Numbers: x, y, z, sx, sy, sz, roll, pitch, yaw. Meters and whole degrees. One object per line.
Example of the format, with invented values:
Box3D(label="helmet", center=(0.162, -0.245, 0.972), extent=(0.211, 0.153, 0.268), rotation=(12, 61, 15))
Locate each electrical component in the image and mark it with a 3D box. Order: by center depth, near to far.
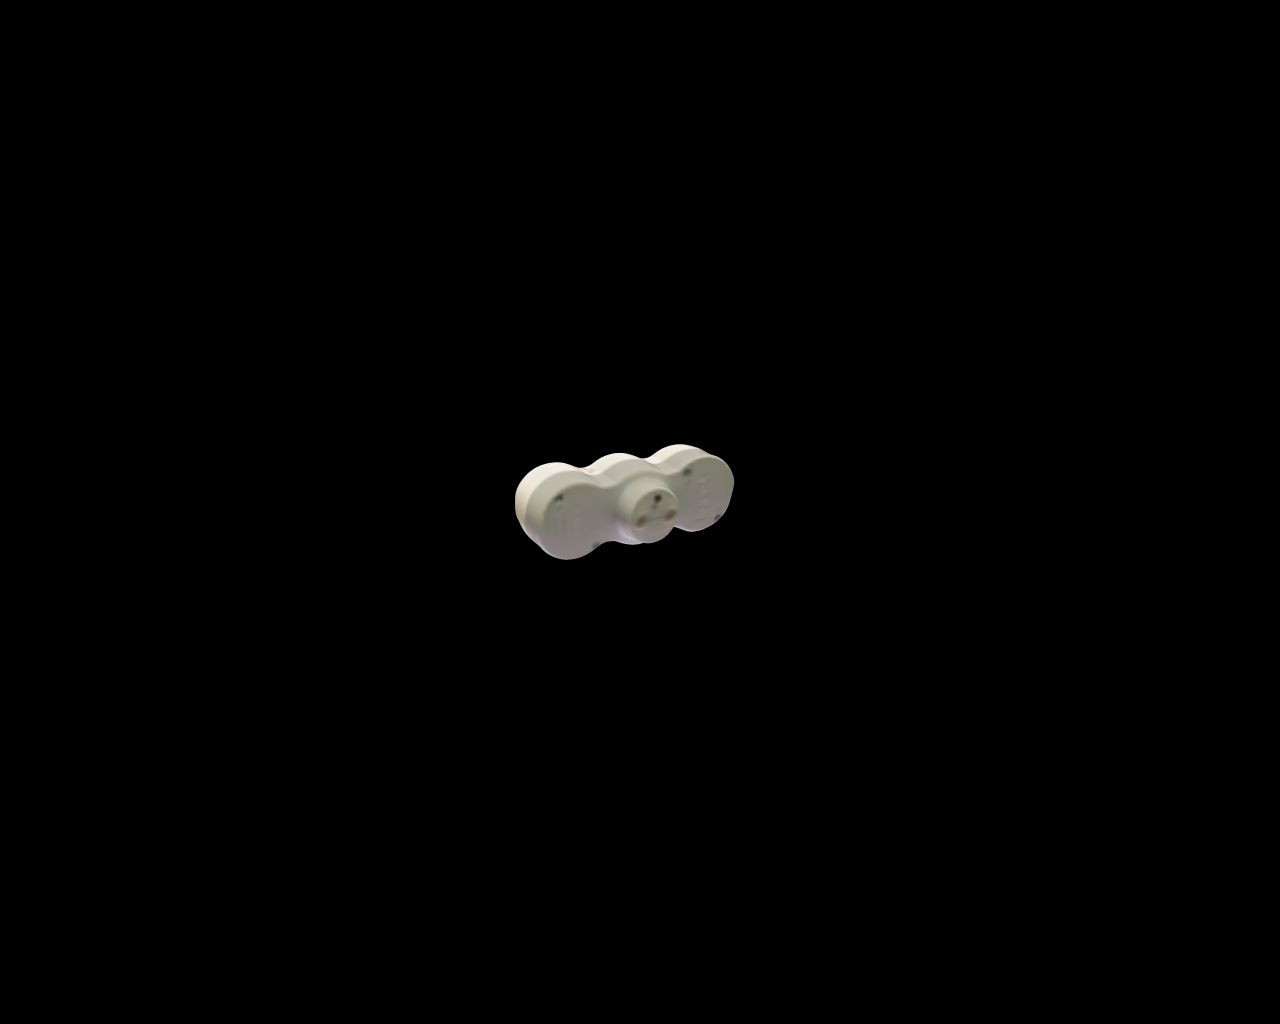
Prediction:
Box3D(label="electrical component", center=(0.001, -0.003, 0.650), extent=(0.138, 0.052, 0.074), rotation=(-11, 23, -27))
